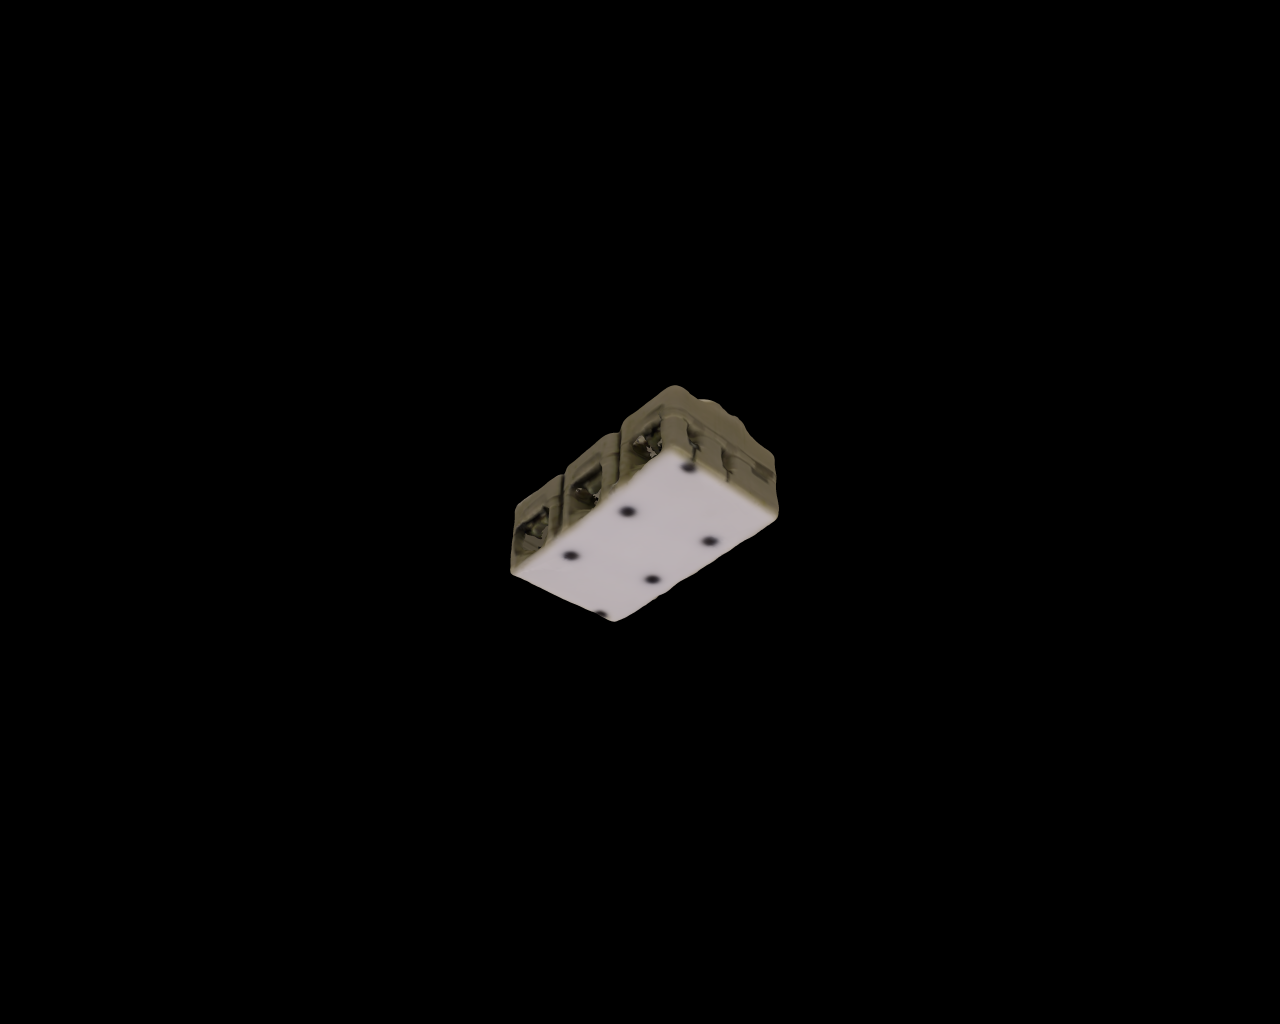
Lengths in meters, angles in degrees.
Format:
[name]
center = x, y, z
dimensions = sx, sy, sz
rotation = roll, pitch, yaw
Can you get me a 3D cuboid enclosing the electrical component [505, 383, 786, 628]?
[electrical component]
center = 0.001, -0.003, 0.650
dimensions = 0.089, 0.062, 0.150
rotation = 30, -49, -31
